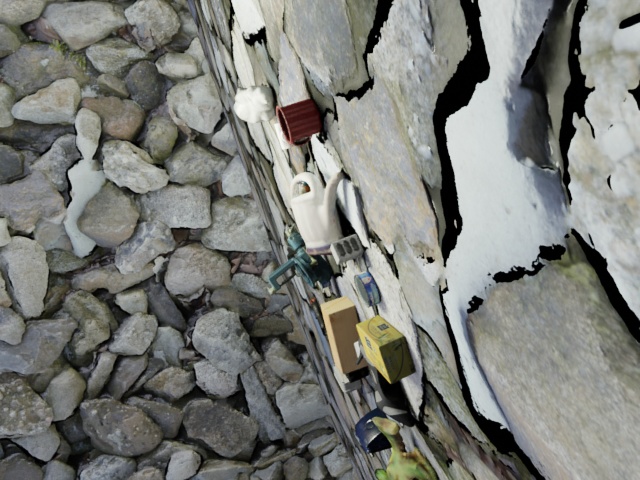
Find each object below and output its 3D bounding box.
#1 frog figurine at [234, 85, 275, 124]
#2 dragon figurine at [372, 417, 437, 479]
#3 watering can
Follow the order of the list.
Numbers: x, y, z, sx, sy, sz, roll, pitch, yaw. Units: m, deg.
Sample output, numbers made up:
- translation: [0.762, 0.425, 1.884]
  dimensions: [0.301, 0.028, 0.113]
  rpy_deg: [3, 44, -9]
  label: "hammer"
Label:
- translation: [-0.196, -0.422, 1.610]
  dimensions: [0.136, 0.123, 0.161]
  rpy_deg: [37, 178, -32]
  label: "frog figurine"
- translation: [0.262, 0.665, 1.393]
  dimensions: [0.415, 0.123, 0.238]
  rpy_deg: [57, 158, 18]
  label: "dragon figurine"
- translation: [0.004, -0.065, 1.292]
  dimensions: [0.347, 0.105, 0.223]
  rpy_deg: [3, 113, 69]
  label: "watering can"
